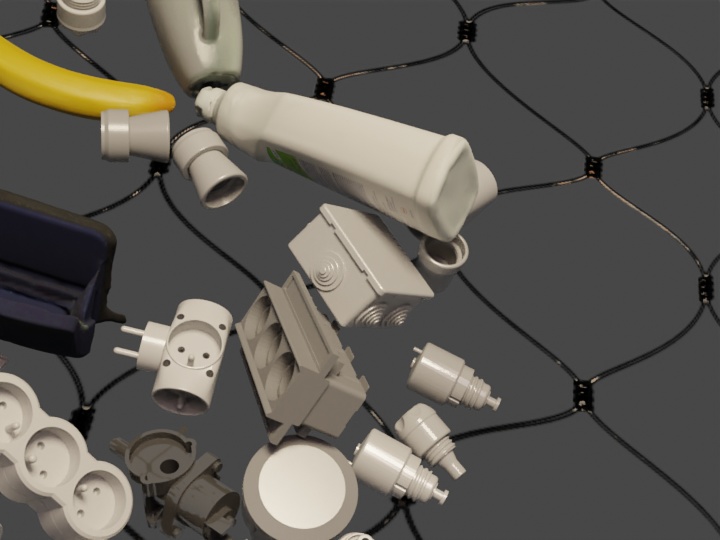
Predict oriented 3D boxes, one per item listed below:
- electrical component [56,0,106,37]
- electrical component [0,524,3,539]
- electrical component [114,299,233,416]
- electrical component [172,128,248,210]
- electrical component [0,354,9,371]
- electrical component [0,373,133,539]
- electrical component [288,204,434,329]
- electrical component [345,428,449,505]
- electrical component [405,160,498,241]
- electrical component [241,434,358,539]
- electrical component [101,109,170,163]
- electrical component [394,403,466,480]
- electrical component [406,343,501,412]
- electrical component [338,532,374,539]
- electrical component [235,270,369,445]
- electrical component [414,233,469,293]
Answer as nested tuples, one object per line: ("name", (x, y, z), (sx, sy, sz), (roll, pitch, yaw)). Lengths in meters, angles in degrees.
("electrical component", (-0.248, -0.242, 0.958), (0.043, 0.062, 0.043), (6, 57, -10))
("electrical component", (-0.269, 0.172, 0.696), (0.047, 0.055, 0.055), (36, 57, 14))
("electrical component", (-0.142, 0.061, 0.802), (0.079, 0.044, 0.077), (14, 56, -5))
("electrical component", (-0.126, -0.085, 0.899), (0.045, 0.045, 0.055), (-24, 67, -26))
("electrical component", (-0.287, 0.076, 0.746), (0.042, 0.063, 0.081), (28, 56, 6))
("electrical component", (-0.223, 0.130, 0.721), (0.138, 0.074, 0.052), (49, 47, -19))
("electrical component", (0.000, 0.000, 0.850), (0.099, 0.048, 0.100), (55, 22, 21))
("electrical component", (0.028, 0.149, 0.791), (0.078, 0.040, 0.040), (28, 56, 5))
("electrical component", (0.066, -0.073, 0.938), (0.077, 0.044, 0.079), (-32, 71, -28))
("electrical component", (-0.045, 0.161, 0.759), (0.080, 0.051, 0.080), (6, 57, -10))
("electrical component", (-0.188, -0.112, 0.900), (0.055, 0.045, 0.045), (-1, 59, -14))
("electrical component", (0.056, 0.132, 0.812), (0.035, 0.035, 0.061), (-33, 73, -29))
("electrical component", (0.072, 0.088, 0.840), (0.078, 0.040, 0.040), (26, 56, 4))
("electrical component", (-0.003, 0.197, 0.740), (0.035, 0.061, 0.035), (6, 57, -10))
("electrical component", (-0.043, 0.065, 0.783), (0.063, 0.078, 0.121), (27, 17, -28))
("electrical component", (0.065, -0.007, 0.895), (0.040, 0.046, 0.040), (6, 57, -10))
